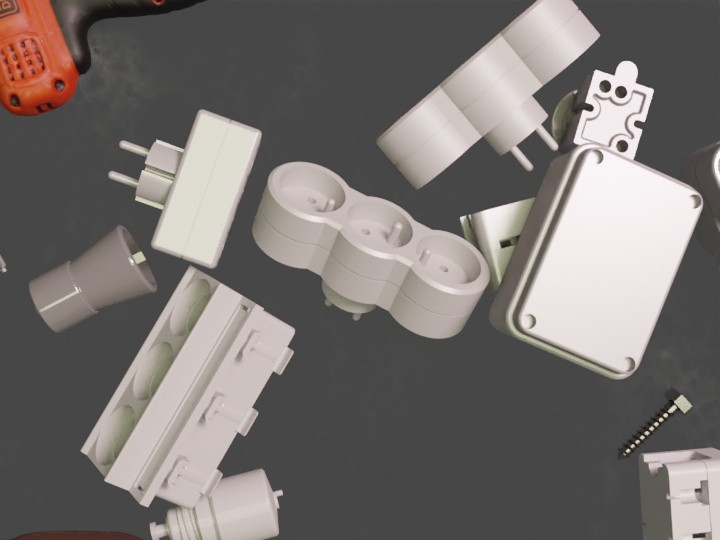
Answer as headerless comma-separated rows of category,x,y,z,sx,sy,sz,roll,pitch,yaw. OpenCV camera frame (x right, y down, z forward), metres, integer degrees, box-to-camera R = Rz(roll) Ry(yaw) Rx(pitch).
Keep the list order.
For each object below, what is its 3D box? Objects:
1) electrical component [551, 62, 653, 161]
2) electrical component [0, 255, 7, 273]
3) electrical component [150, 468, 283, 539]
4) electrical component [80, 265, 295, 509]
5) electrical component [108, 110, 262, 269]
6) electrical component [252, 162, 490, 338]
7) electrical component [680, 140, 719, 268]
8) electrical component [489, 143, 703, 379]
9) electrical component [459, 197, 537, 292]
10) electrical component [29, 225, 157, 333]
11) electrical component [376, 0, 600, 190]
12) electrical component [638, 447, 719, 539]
electrical component,0.143,-0.088,0.647,0.048,0.055,0.066,17,88,-6
electrical component,-0.258,-0.004,0.597,0.096,0.062,0.061,-30,93,-6
electrical component,-0.083,0.143,0.627,0.078,0.040,0.040,-14,91,-6
electrical component,-0.095,0.068,0.611,0.063,0.079,0.121,33,85,-34
electrical component,-0.106,-0.052,0.623,0.076,0.047,0.083,19,87,-6
electrical component,0.000,0.000,0.630,0.138,0.052,0.073,27,130,4
electrical component,0.240,-0.035,0.656,0.054,0.059,0.095,-25,92,-6
electrical component,0.129,-0.005,0.592,0.078,0.057,0.113,23,87,-6
electrical component,0.113,-0.017,0.646,0.089,0.050,0.055,-15,91,-6
electrical component,-0.156,0.008,0.620,0.065,0.044,0.044,-28,93,-1
electrical component,0.084,-0.092,0.629,0.138,0.052,0.073,-40,95,13
electrical component,0.208,0.157,0.655,0.056,0.050,0.089,-4,90,-6
